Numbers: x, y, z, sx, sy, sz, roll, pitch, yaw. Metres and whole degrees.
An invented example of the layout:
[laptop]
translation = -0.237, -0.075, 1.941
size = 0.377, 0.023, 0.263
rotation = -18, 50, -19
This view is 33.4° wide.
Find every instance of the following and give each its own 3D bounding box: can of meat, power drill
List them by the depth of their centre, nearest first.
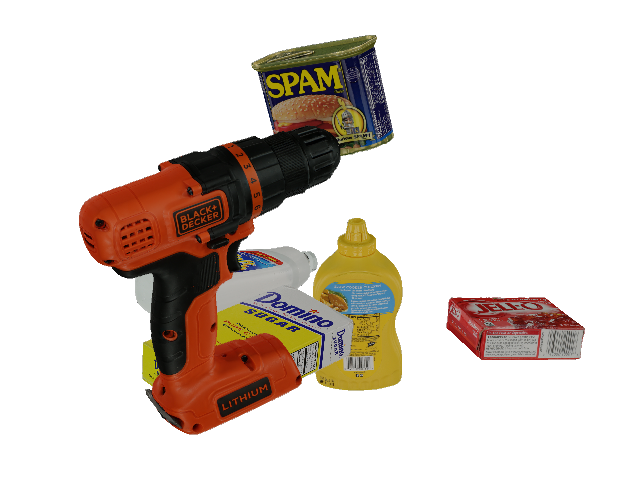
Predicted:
[power drill]
translation = -0.061, 0.025, 0.720
size = 0.184, 0.188, 0.057
rotation = -21, 32, -25
[can of meat]
translation = 0.004, -0.114, 0.863
size = 0.102, 0.084, 0.057
rotation = -3, 21, 31

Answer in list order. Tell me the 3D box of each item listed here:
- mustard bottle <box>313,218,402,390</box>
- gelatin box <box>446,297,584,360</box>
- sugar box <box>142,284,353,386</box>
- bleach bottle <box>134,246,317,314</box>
[mustard bottle]
translation = 0.040, 0.067, 1.152
size = 0.096, 0.192, 0.058
rotation = 0, 24, 3
[gelatin box]
translation = 0.155, 0.069, 0.857
size = 0.089, 0.030, 0.073
rotation = 1, 16, -14
[sugar box]
translation = -0.062, 0.096, 0.956
size = 0.093, 0.048, 0.175
rotation = 26, 35, 36
[bleach bottle]
translation = -0.110, 0.046, 1.393
size = 0.250, 0.068, 0.103
rotation = -13, 28, -42
